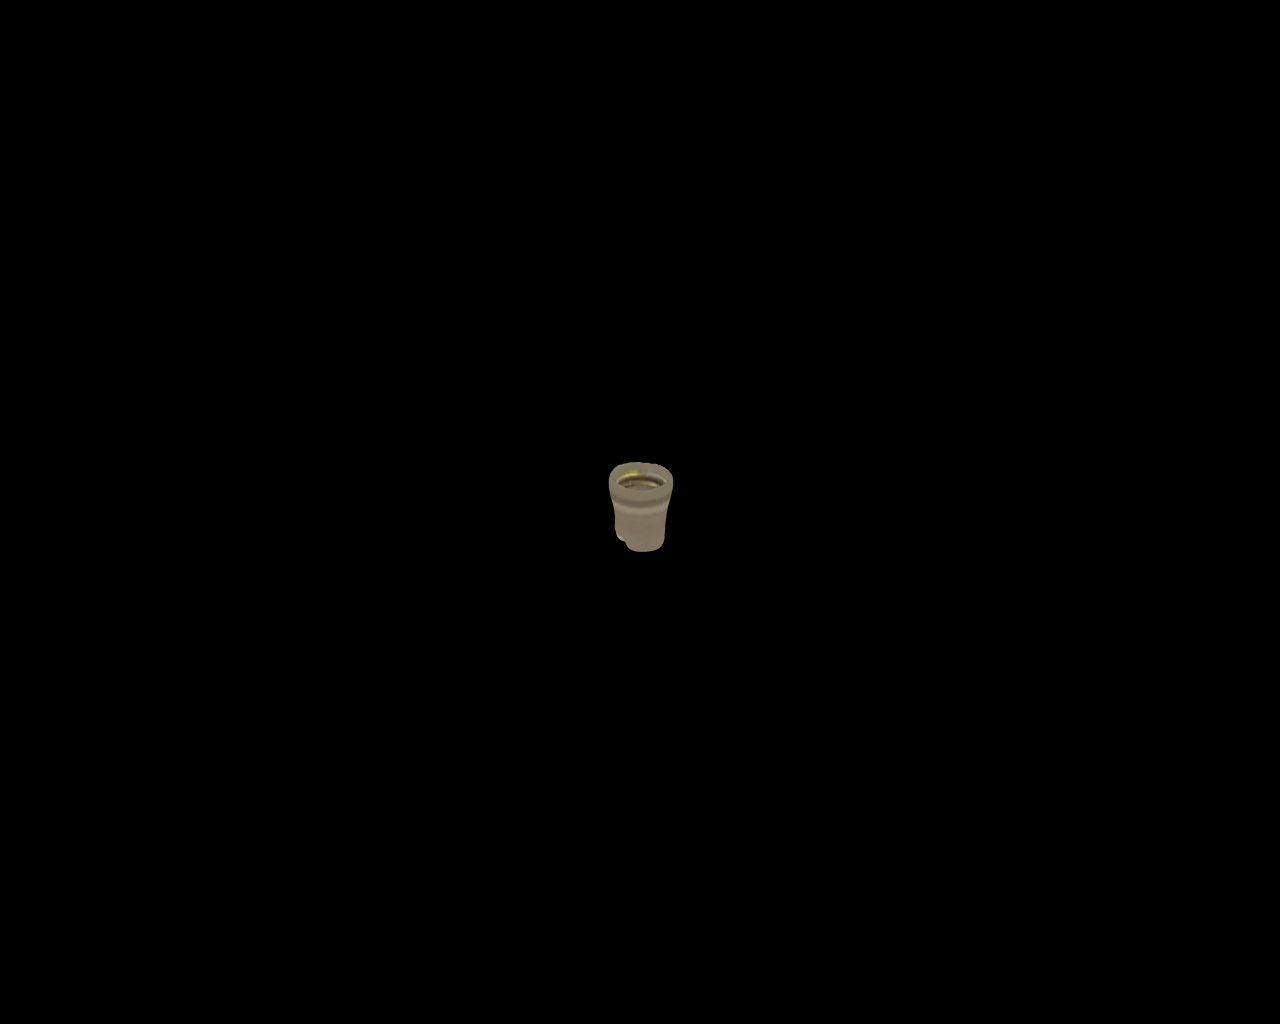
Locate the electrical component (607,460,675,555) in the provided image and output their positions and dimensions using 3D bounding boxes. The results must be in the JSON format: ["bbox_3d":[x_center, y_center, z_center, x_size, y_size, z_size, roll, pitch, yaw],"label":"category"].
[{"bbox_3d":[0.001,-0.003,0.650,0.040,0.046,0.040,0,29,0],"label":"electrical component"}]
